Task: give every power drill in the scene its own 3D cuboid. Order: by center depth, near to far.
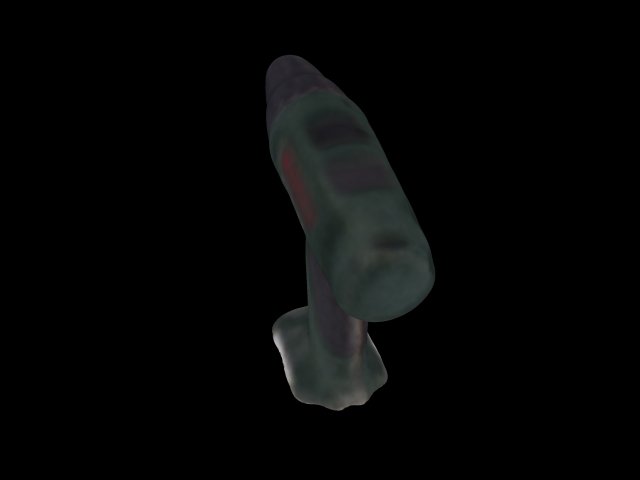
[{"bbox_3d":[0.004,0.001,0.400,0.076,0.208,0.229,-10,34,-15],"label":"power drill"}]
